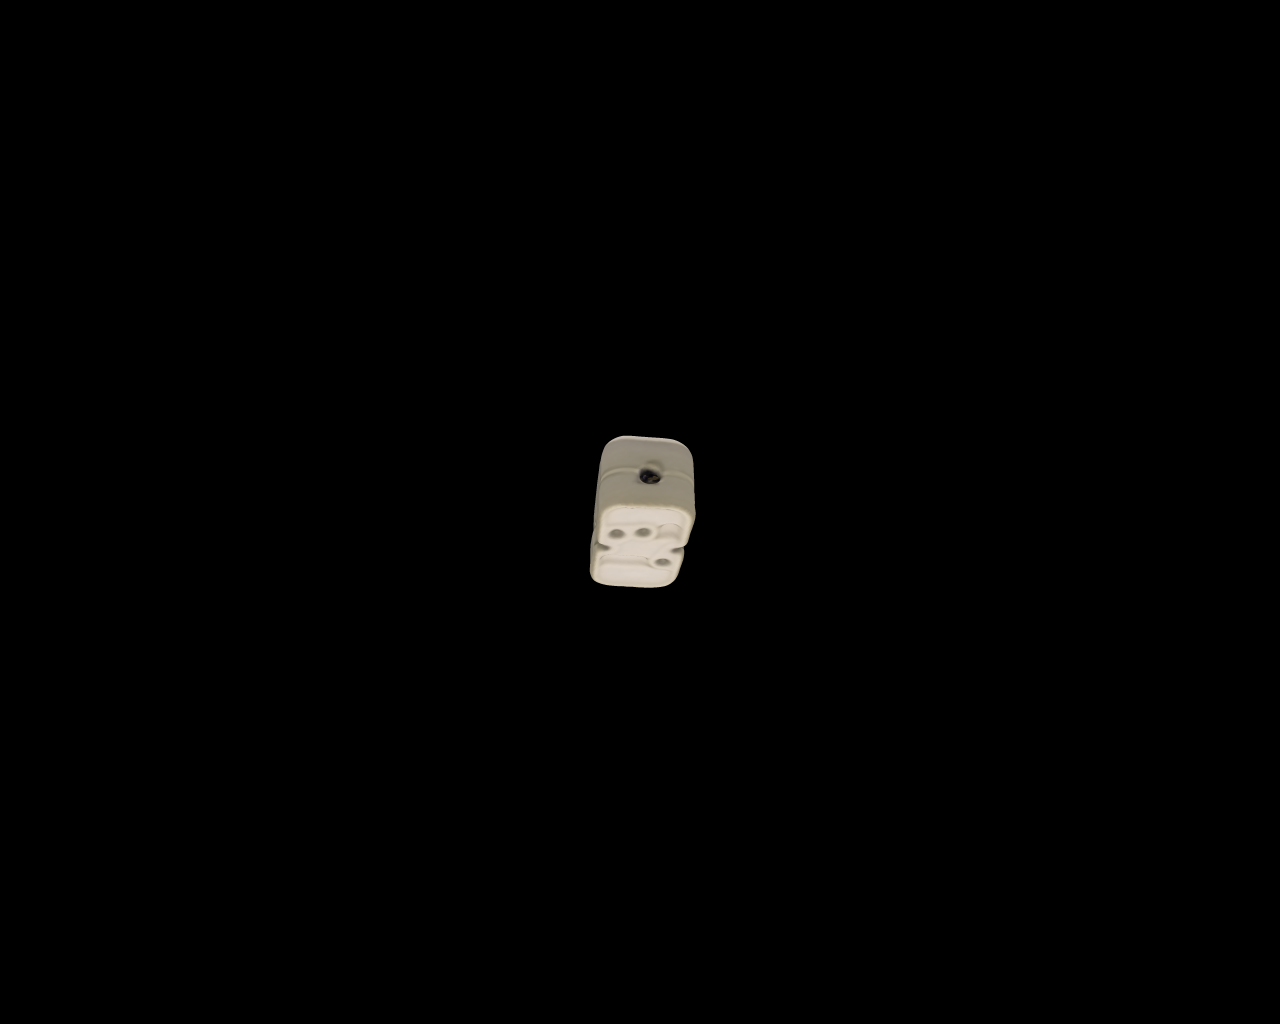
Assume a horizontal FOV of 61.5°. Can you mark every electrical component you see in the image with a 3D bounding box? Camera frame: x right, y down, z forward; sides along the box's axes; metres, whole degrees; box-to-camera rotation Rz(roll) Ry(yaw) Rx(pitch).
[{"bbox_3d":[0.001,-0.003,0.650,0.054,0.059,0.095,3,-33,-5],"label":"electrical component"}]
